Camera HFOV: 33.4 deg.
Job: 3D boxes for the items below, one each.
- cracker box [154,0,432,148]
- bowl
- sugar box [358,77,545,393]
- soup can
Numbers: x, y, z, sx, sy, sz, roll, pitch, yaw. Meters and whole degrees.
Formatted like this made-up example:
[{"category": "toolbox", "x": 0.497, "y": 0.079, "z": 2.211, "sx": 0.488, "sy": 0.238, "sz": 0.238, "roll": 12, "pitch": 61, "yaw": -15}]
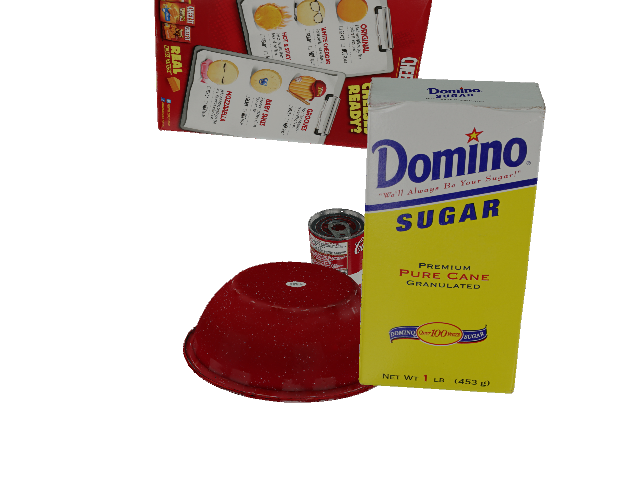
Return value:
[{"category": "cracker box", "x": -0.027, "y": -0.162, "z": 0.879, "sx": 0.213, "sy": 0.072, "sz": 0.164, "roll": 4, "pitch": -42, "yaw": -3}, {"category": "bowl", "x": -0.020, "y": 0.057, "z": 0.784, "sx": 0.162, "sy": 0.055, "sz": 0.162, "roll": 3, "pitch": 20, "yaw": -1}, {"category": "sugar box", "x": 0.069, "y": 0.000, "z": 0.596, "sx": 0.093, "sy": 0.176, "sz": 0.048, "roll": 2, "pitch": 29, "yaw": 4}, {"category": "soup can", "x": 0.020, "y": 0.023, "z": 1.245, "sx": 0.068, "sy": 0.102, "sz": 0.068, "roll": -1, "pitch": 31, "yaw": 0}]
